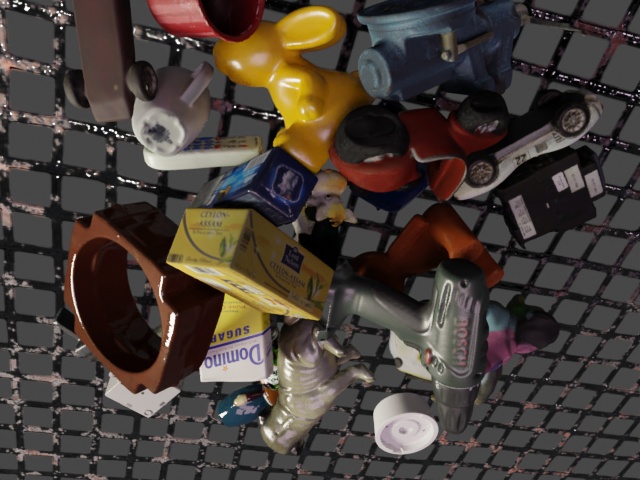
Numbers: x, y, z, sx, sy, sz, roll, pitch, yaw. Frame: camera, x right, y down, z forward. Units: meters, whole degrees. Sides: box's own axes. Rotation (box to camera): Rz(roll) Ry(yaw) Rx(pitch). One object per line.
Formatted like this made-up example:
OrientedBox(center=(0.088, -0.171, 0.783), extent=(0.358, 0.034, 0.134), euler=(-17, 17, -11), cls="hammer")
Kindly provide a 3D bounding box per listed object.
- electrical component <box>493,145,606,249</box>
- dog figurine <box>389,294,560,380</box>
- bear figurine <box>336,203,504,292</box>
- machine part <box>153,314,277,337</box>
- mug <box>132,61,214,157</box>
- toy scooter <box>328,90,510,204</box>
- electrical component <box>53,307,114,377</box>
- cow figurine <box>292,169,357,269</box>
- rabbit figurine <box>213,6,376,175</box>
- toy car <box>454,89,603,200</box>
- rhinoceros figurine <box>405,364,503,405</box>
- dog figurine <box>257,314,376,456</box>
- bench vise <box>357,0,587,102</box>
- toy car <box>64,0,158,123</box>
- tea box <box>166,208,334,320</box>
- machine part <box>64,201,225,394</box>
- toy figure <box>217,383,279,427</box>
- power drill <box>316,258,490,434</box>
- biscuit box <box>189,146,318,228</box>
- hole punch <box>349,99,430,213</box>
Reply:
OrientedBox(center=(0.304, -0.065, 0.711), extent=(0.134, 0.058, 0.114), euler=(-26, 123, 11), cls="electrical component")
OrientedBox(center=(0.230, 0.133, 0.783), extent=(0.219, 0.108, 0.192), euler=(-1, 174, -44), cls="dog figurine")
OrientedBox(center=(0.120, 0.041, 0.720), extent=(0.196, 0.132, 0.120), euler=(-37, 135, 10), cls="bear figurine")
OrientedBox(center=(-0.152, 0.128, 0.777), extent=(0.243, 0.079, 0.079), euler=(-25, 122, 9), cls="machine part")
OrientedBox(center=(-0.155, -0.141, 0.585), extent=(0.109, 0.107, 0.080), euler=(-35, 121, 18), cls="mug")
OrientedBox(center=(0.101, -0.083, 0.563), extent=(0.184, 0.075, 0.135), euler=(-12, 150, -3), cls="toy scooter")
OrientedBox(center=(-0.313, 0.131, 0.766), extent=(0.048, 0.075, 0.119), euler=(-32, 118, 15), cls="electrical component")
OrientedBox(center=(-0.003, -0.003, 0.689), extent=(0.068, 0.098, 0.167), euler=(3, 127, -27), cls="cow figurine")
OrientedBox(center=(-0.030, -0.175, 0.577), extent=(0.173, 0.122, 0.162), euler=(37, 111, -5), cls="rabbit figurine")
OrientedBox(center=(0.243, -0.119, 0.660), extent=(0.202, 0.074, 0.056), euler=(-30, 117, 13), cls="toy car")
OrientedBox(center=(0.206, 0.198, 0.861), extent=(0.190, 0.073, 0.112), euler=(15, 121, -15), cls="rhinoceros figurine")
OrientedBox(center=(-0.042, 0.204, 0.775), extent=(0.190, 0.121, 0.172), euler=(-43, 99, 1), cls="dog figurine")
OrientedBox(center=(0.126, -0.249, 0.527), extent=(0.224, 0.129, 0.240), euler=(-22, 119, -13), cls="bench vise")
OrientedBox(center=(-0.211, -0.218, 0.528), extent=(0.089, 0.053, 0.202), euler=(-5, 99, 11), cls="toy car")
OrientedBox(center=(-0.071, 0.029, 0.597), extent=(0.098, 0.068, 0.169), euler=(4, 159, 33), cls="tea box")
OrientedBox(center=(-0.221, 0.069, 0.668), extent=(0.201, 0.087, 0.201), euler=(35, 120, 22), cls="machine part")
OrientedBox(center=(-0.091, 0.254, 0.876), extent=(0.154, 0.064, 0.058), euler=(-26, 84, 5), cls="toy figure")
OrientedBox(center=(0.102, 0.120, 0.663), extent=(0.208, 0.086, 0.231), euler=(19, 118, 24), cls="power drill")
OrientedBox(center=(-0.086, -0.044, 0.613), extent=(0.062, 0.059, 0.203), euler=(36, 156, -25), cls="biscuit box")
OrientedBox(center=(0.096, -0.092, 0.656), extent=(0.115, 0.092, 0.142), euler=(31, 111, -27), cls="hole punch")
